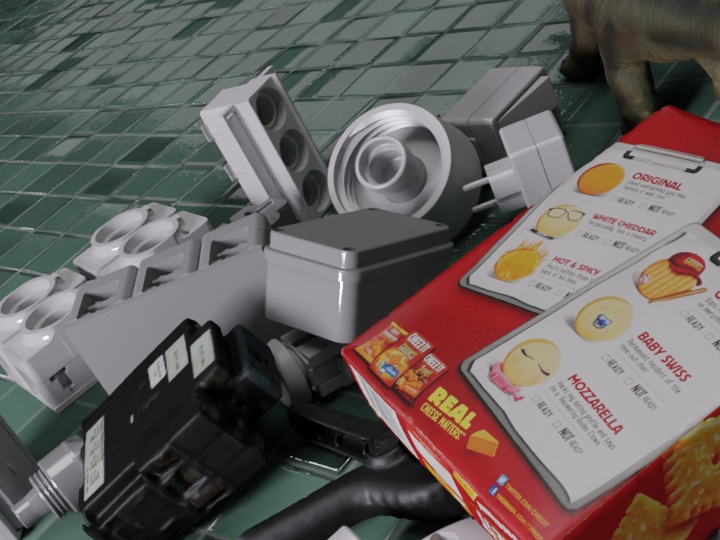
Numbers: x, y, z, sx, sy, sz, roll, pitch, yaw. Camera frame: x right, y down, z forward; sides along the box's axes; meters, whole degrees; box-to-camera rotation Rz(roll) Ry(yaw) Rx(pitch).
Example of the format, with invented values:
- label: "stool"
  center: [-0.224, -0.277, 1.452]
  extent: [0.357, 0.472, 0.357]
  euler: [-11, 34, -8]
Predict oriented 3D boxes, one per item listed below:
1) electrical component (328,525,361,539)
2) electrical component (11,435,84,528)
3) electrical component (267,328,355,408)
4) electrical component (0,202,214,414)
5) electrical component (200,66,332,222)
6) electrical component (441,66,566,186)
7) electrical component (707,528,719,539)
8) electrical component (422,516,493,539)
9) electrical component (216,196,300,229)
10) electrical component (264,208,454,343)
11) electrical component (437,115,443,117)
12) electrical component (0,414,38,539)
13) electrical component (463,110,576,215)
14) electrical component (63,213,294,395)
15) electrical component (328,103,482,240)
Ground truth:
- label: "electrical component"
  center: [-0.011, 0.157, 0.533]
  extent: [0.046, 0.040, 0.040]
  euler: [-40, 32, -13]
- label: "electrical component"
  center: [-0.196, 0.141, 0.700]
  extent: [0.062, 0.043, 0.043]
  euler: [-39, 32, -18]
- label: "electrical component"
  center: [-0.032, 0.058, 0.699]
  extent: [0.055, 0.048, 0.066]
  euler: [-29, 29, -20]
- label: "electrical component"
  center: [-0.209, 0.021, 0.883]
  extent: [0.186, 0.060, 0.105]
  euler: [-41, 32, -24]
- label: "electrical component"
  center: [-0.076, -0.096, 0.902]
  extent: [0.063, 0.121, 0.078]
  euler: [-5, 36, 38]
- label: "electrical component"
  center: [0.110, -0.108, 0.831]
  extent: [0.061, 0.061, 0.096]
  euler: [7, 44, 45]
- label: "electrical component"
  center: [0.124, 0.132, 0.458]
  extent: [0.081, 0.043, 0.043]
  euler: [-8, 34, 30]
- label: "electrical component"
  center: [0.053, 0.154, 0.480]
  extent: [0.077, 0.043, 0.079]
  euler: [-28, 29, -2]
- label: "electrical component"
  center: [-0.078, -0.011, 0.832]
  extent: [0.078, 0.057, 0.058]
  euler: [-39, 32, -21]
- label: "electrical component"
  center: [0.000, 0.000, 0.698]
  extent: [0.078, 0.057, 0.113]
  euler: [16, 21, 37]
- label: "electrical component"
  center: [0.043, -0.085, 0.853]
  extent: [0.057, 0.058, 0.078]
  euler: [-13, 40, 21]
- label: "electrical component"
  center: [-0.259, 0.141, 0.731]
  extent: [0.061, 0.061, 0.096]
  euler: [-23, 30, 7]
- label: "electrical component"
  center: [0.111, -0.063, 0.755]
  extent: [0.077, 0.065, 0.047]
  euler: [-21, 30, 10]
- label: "electrical component"
  center: [-0.118, 0.031, 0.764]
  extent: [0.150, 0.089, 0.061]
  euler: [-22, 30, 9]
- label: "electrical component"
  center: [0.028, -0.069, 0.783]
  extent: [0.108, 0.060, 0.108]
  euler: [-8, 73, 26]
